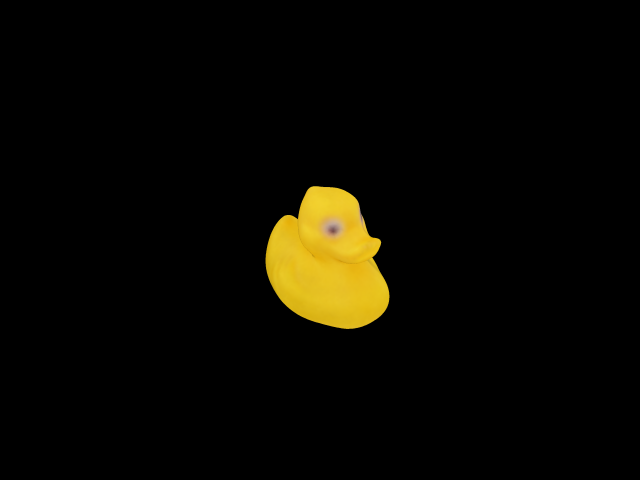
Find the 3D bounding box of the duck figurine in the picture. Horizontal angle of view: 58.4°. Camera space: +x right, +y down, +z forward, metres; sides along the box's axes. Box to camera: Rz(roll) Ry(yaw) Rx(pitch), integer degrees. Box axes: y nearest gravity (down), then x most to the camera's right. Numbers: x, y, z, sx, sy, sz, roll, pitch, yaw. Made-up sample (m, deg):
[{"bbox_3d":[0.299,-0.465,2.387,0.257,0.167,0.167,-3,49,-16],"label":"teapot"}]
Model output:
[{"bbox_3d":[0.004,0.001,0.400,0.078,0.086,0.104,-27,44,-33],"label":"duck figurine"}]
